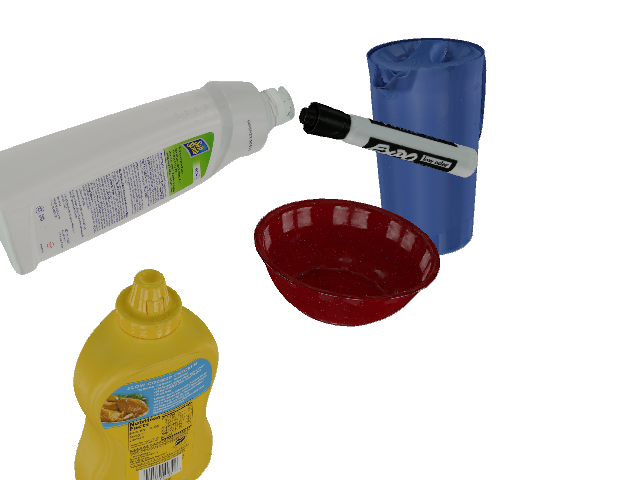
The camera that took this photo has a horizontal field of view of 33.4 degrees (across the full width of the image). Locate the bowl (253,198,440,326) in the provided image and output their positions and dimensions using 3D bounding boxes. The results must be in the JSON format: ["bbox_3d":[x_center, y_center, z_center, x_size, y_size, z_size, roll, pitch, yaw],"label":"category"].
[{"bbox_3d":[0.019,0.026,0.926,0.162,0.055,0.162,7,30,-4],"label":"bowl"}]

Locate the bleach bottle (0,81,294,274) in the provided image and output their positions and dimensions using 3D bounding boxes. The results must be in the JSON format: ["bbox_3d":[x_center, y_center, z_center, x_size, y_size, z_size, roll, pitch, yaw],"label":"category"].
[{"bbox_3d":[-0.137,-0.063,0.847,0.250,0.068,0.103,-23,-29,-19],"label":"bleach bottle"}]

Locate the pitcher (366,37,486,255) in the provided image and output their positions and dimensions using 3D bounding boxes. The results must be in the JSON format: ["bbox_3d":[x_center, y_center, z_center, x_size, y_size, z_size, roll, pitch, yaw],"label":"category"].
[{"bbox_3d":[0.132,-0.113,1.260,0.149,0.243,0.145,-4,25,-1],"label":"pitcher"}]

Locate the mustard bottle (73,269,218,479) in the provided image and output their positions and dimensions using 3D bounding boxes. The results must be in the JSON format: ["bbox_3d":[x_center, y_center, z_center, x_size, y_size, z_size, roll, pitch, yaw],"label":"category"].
[{"bbox_3d":[-0.115,0.096,0.706,0.096,0.192,0.058,-16,46,-28],"label":"mustard bottle"}]

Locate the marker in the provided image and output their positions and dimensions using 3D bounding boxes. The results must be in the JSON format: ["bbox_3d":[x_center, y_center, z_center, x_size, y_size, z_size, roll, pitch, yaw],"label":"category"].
[{"bbox_3d":[0.041,-0.060,0.634,0.120,0.020,0.020,13,-6,-29],"label":"marker"}]
